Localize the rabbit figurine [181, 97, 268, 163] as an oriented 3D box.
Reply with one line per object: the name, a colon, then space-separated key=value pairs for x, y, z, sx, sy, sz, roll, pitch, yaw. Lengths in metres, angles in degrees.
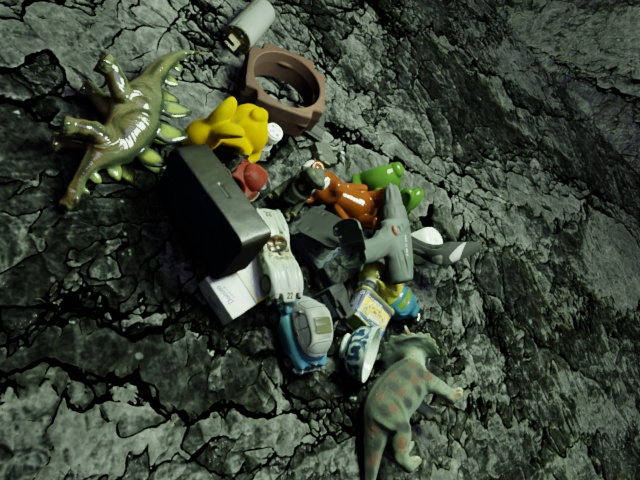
rabbit figurine: x=-0.196 y=-0.217 z=1.108 sx=0.173 sy=0.162 sz=0.121 roll=-14 pitch=88 yaw=-27

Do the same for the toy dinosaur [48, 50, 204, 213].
toy dinosaur: x=-0.349 y=-0.238 z=1.007 sx=0.198 sy=0.105 sz=0.471 roll=36 pitch=56 yaw=-31

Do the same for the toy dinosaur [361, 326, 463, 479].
toy dinosaur: x=0.156 y=0.334 z=1.109 sx=0.192 sy=0.131 sz=0.405 roll=44 pitch=48 yaw=5

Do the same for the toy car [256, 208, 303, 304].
toy car: x=-0.086 y=0.028 z=1.042 sx=0.073 sy=0.056 sz=0.202 roll=1 pitch=59 yaw=-37

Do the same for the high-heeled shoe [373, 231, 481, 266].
high-heeled shoe: x=0.258 y=-0.006 z=1.324 sx=0.086 sy=0.249 sz=0.145 roll=-66 pitch=139 yaw=-72

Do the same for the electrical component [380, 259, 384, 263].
electrical component: x=0.161 y=0.078 z=1.320 sx=0.094 sy=0.021 sz=0.063 roll=34 pitch=47 yaw=-21

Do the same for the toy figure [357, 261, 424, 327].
toy figure: x=0.163 y=0.126 z=1.255 sx=0.180 sy=0.082 sz=0.089 roll=39 pitch=35 yaw=-11

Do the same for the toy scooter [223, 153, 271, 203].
toy scooter: x=-0.172 y=-0.116 z=1.078 sx=0.135 sy=0.075 sz=0.184 roll=60 pitch=36 yaw=-28

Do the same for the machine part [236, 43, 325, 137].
machine part: x=-0.093 y=-0.355 z=1.281 sx=0.201 sy=0.087 sz=0.201 roll=16 pitch=55 yaw=-22

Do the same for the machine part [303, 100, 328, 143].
machine part: x=-0.016 y=-0.318 z=1.385 sx=0.084 sy=0.039 sz=0.139 roll=25 pitch=53 yaw=-22

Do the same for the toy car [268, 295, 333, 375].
toy car: x=-0.026 y=0.174 z=1.046 sx=0.109 sy=0.103 sz=0.161 roll=4 pitch=62 yaw=-39

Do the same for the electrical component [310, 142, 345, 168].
electrical component: x=0.019 y=-0.211 z=1.347 sx=0.102 sy=0.045 sz=0.078 roll=1 pitch=67 yaw=-40

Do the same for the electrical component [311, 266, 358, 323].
electrical component: x=0.019 y=0.118 z=1.136 sx=0.048 sy=0.075 sz=0.119 roll=-28 pitch=90 yaw=-47

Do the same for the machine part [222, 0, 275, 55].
machine part: x=-0.175 y=-0.534 z=1.342 sx=0.079 sy=0.079 sz=0.243 roll=39 pitch=46 yaw=-18

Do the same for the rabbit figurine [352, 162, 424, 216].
rabbit figurine: x=0.184 y=-0.106 z=1.375 sx=0.121 sy=0.159 sz=0.170 roll=-17 pitch=94 yaw=-56

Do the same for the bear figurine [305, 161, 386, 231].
bear figurine: x=0.064 y=-0.105 z=1.268 sx=0.195 sy=0.132 sz=0.120 roll=32 pitch=70 yaw=-31

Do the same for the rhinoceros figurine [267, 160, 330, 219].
rhinoceros figurine: x=-0.042 y=-0.107 z=1.138 sx=0.112 sy=0.190 sz=0.073 roll=-43 pitch=99 yaw=-19

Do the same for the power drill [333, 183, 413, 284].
power drill: x=0.122 y=-0.013 z=1.169 sx=0.207 sy=0.086 sz=0.232 roll=-4 pitch=81 yaw=-51

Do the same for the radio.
radio: x=-0.198 y=-0.050 z=0.974 sx=0.073 sy=0.131 sz=0.230 roll=-19 pitch=65 yaw=-44

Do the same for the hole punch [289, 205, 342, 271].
hole punch: x=-0.002 y=-0.004 z=1.194 sx=0.116 sy=0.092 sz=0.142 roll=32 pitch=45 yaw=15
